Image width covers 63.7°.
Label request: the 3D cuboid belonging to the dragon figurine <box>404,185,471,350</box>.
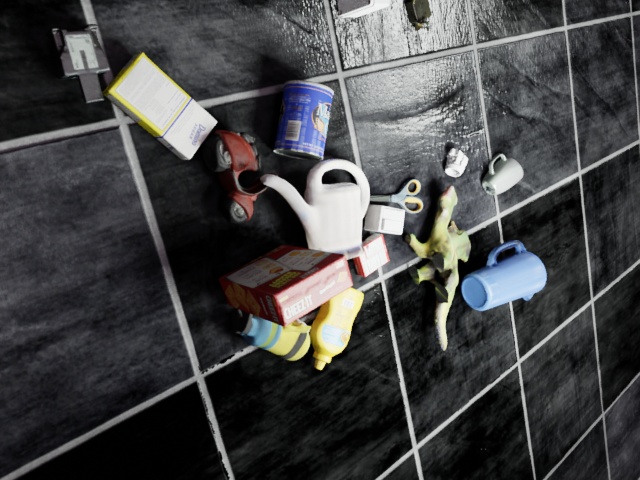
[{"bbox_3d":[0.346,0.059,1.365,0.246,0.122,0.405,-27,113,-41],"label":"dragon figurine"}]

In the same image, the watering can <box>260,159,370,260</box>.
[{"bbox_3d":[0.003,-0.054,1.072,0.350,0.104,0.223,-14,102,-51],"label":"watering can"}]
